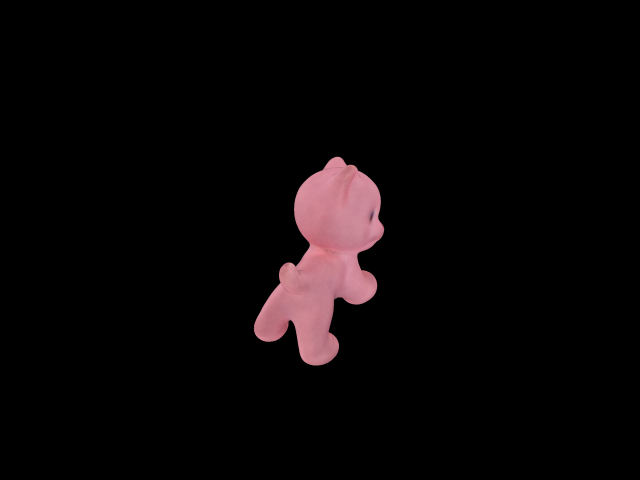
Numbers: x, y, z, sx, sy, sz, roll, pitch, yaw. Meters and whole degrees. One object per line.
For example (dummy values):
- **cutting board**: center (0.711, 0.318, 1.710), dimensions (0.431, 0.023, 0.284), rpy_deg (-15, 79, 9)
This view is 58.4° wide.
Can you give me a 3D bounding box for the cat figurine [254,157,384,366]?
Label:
- **cat figurine**: center (0.004, 0.001, 0.400), dimensions (0.067, 0.118, 0.128), rpy_deg (18, 44, 19)
